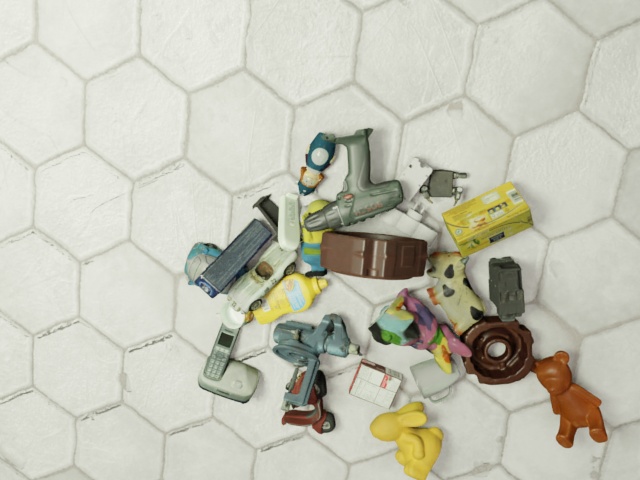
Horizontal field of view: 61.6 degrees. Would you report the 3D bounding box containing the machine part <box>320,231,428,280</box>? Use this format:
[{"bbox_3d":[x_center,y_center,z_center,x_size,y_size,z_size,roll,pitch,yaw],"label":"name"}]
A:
[{"bbox_3d":[0.116,0.032,1.172,0.202,0.201,0.087,12,99,49],"label":"machine part"}]

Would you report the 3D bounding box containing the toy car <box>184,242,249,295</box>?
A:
[{"bbox_3d":[-0.256,0.081,1.286,0.162,0.103,0.109,27,104,1],"label":"toy car"}]

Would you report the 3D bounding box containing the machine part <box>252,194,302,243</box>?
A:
[{"bbox_3d":[-0.103,-0.043,1.264,0.139,0.084,0.039,54,133,5],"label":"machine part"}]

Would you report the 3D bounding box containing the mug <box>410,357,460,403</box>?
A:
[{"bbox_3d":[0.287,0.336,1.301,0.107,0.081,0.109,-26,91,2],"label":"mug"}]

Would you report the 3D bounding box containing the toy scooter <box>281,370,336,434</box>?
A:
[{"bbox_3d":[-0.041,0.412,1.352,0.135,0.075,0.183,-10,105,6],"label":"toy scooter"}]

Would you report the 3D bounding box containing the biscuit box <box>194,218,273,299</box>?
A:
[{"bbox_3d":[-0.197,0.041,1.233,0.063,0.059,0.203,43,58,-5],"label":"biscuit box"}]

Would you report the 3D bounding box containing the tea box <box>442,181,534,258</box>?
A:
[{"bbox_3d":[0.370,-0.045,1.193,0.170,0.098,0.068,-25,137,11],"label":"tea box"}]

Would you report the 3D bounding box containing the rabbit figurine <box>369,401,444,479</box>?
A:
[{"bbox_3d":[0.210,0.479,1.318,0.173,0.122,0.162,31,99,-1],"label":"rabbit figurine"}]

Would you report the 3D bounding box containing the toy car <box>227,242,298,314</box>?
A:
[{"bbox_3d":[-0.135,0.088,1.266,0.202,0.056,0.074,-46,58,-9],"label":"toy car"}]

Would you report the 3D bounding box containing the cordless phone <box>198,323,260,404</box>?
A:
[{"bbox_3d":[-0.212,0.301,1.349,0.147,0.088,0.184,19,84,1],"label":"cordless phone"}]

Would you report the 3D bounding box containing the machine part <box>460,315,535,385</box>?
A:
[{"bbox_3d":[0.421,0.260,1.284,0.179,0.056,0.179,1,103,4],"label":"machine part"}]

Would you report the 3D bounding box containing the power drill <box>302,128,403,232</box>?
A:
[{"bbox_3d":[0.056,-0.133,1.165,0.232,0.086,0.207,-10,94,5],"label":"power drill"}]

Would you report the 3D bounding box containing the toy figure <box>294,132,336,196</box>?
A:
[{"bbox_3d":[-0.013,-0.169,1.233,0.064,0.058,0.154,29,106,20],"label":"toy figure"}]

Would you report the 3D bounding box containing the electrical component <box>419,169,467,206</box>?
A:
[{"bbox_3d":[0.279,-0.120,1.221,0.102,0.045,0.078,9,104,3],"label":"electrical component"}]

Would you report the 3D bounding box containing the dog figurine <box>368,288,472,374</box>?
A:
[{"bbox_3d":[0.235,0.223,1.232,0.219,0.191,0.108,40,117,8],"label":"dog figurine"}]

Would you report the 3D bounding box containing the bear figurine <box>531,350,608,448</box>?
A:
[{"bbox_3d":[0.574,0.366,1.257,0.120,0.132,0.195,-28,106,38],"label":"bear figurine"}]

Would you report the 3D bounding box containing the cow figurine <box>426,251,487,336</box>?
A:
[{"bbox_3d":[0.315,0.109,1.247,0.127,0.085,0.194,-35,100,9],"label":"cow figurine"}]

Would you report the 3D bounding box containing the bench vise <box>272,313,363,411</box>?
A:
[{"bbox_3d":[-0.024,0.291,1.270,0.224,0.128,0.240,14,62,11],"label":"bench vise"}]

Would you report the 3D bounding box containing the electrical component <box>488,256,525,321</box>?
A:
[{"bbox_3d":[0.423,0.113,1.222,0.058,0.115,0.134,-5,100,9],"label":"electrical component"}]

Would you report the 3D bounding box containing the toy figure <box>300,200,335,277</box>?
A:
[{"bbox_3d":[-0.002,-0.004,1.256,0.089,0.082,0.180,-4,95,-10],"label":"toy figure"}]
